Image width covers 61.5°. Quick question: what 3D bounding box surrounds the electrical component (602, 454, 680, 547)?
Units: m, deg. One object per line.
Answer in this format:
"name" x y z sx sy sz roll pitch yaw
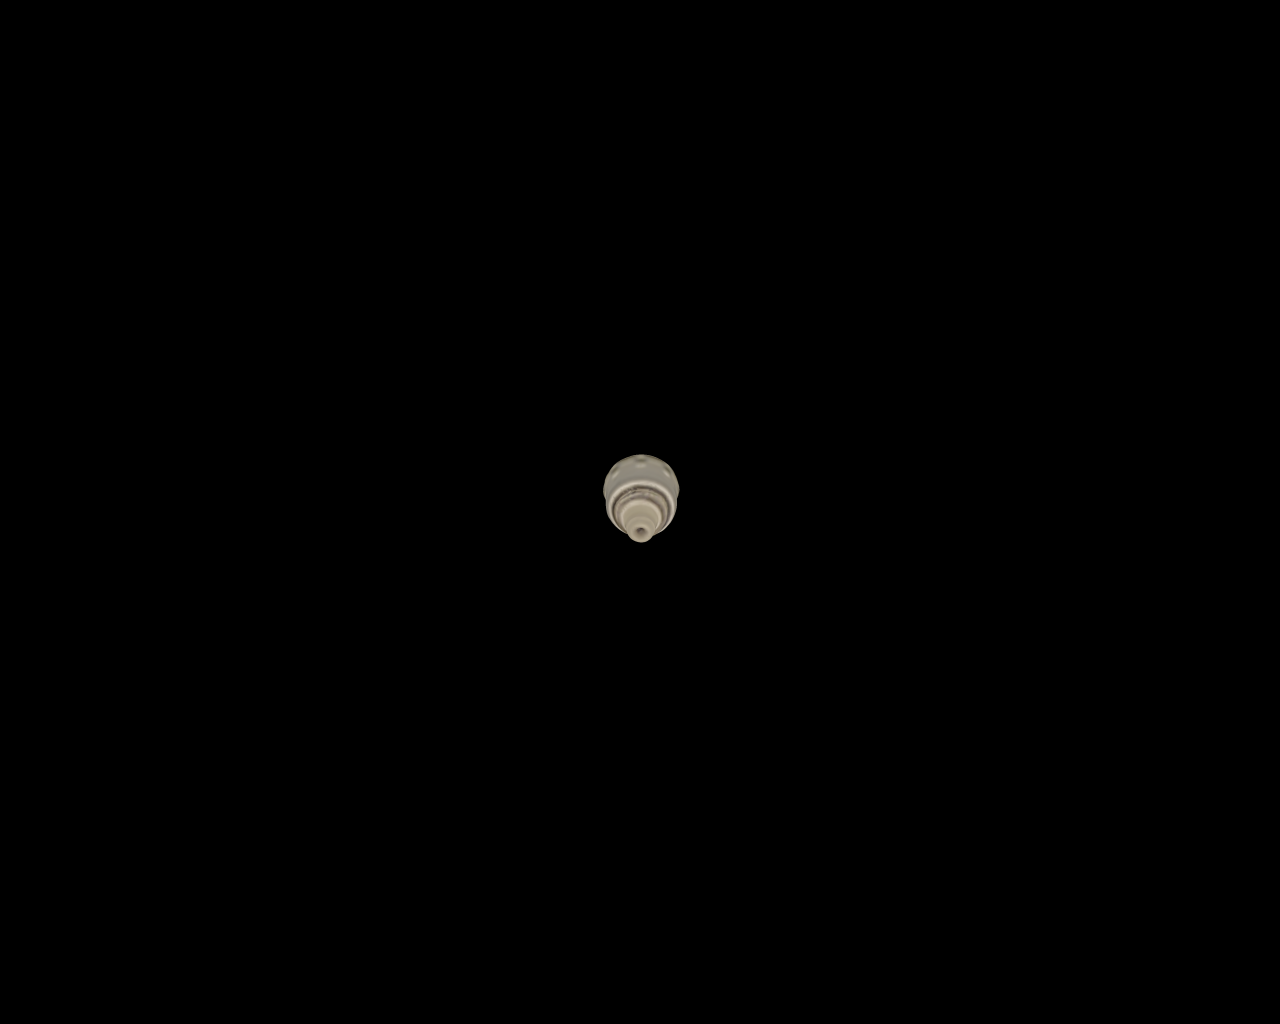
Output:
"electrical component" 0.001 -0.003 0.650 0.048 0.048 0.062 0 30 0
